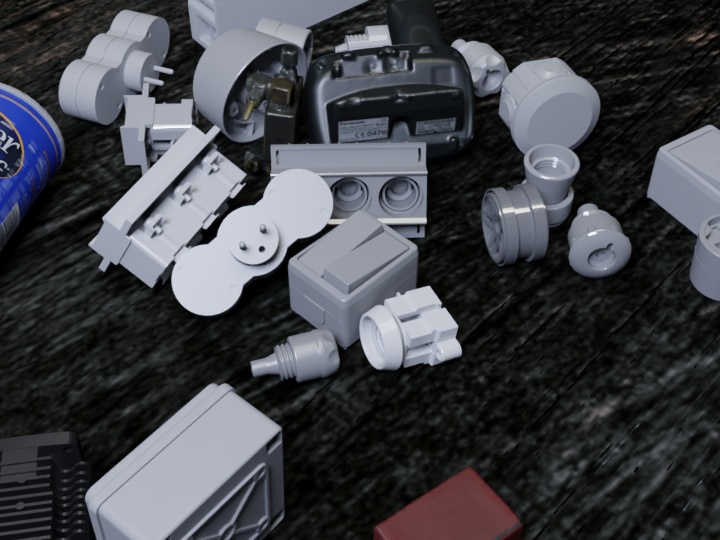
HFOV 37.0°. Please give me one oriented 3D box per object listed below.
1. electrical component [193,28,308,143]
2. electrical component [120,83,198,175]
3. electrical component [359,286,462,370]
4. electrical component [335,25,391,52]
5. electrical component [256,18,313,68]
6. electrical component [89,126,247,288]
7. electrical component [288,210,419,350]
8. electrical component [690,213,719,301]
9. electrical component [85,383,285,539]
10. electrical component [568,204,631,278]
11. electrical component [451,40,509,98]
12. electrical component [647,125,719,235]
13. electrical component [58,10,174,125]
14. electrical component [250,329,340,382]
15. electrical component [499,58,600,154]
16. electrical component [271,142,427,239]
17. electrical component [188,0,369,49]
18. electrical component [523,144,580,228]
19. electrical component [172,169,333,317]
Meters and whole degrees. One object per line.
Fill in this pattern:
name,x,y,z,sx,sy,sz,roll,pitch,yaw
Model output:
electrical component,-0.094,-0.160,0.936,0.099,0.099,0.064,-33,49,-28
electrical component,-0.174,-0.122,0.939,0.064,0.042,0.081,-1,47,-6
electrical component,0.033,0.045,0.776,0.055,0.048,0.066,-14,48,-23
electrical component,0.017,-0.210,1.022,0.081,0.043,0.043,-5,46,-5
electrical component,-0.073,-0.205,1.010,0.047,0.055,0.055,13,47,7
electrical component,-0.147,-0.048,0.847,0.063,0.078,0.121,39,51,-5
electrical component,0.000,0.000,0.807,0.062,0.061,0.096,35,55,29
electrical component,0.284,-0.009,0.826,0.055,0.047,0.055,0,46,0
electrical component,-0.099,0.141,0.639,0.056,0.108,0.109,32,54,24
electrical component,0.185,-0.028,0.848,0.048,0.048,0.062,0,39,0
electrical component,0.107,-0.193,1.007,0.043,0.043,0.062,-21,48,-19
electrical component,0.285,-0.075,0.881,0.062,0.061,0.096,-25,51,-22
electrical component,-0.209,-0.185,0.990,0.074,0.052,0.138,15,48,14
electrical component,-0.047,0.064,0.765,0.061,0.035,0.035,-13,47,-10
electrical component,0.162,-0.140,0.932,0.080,0.080,0.051,-13,43,-12
electrical component,-0.009,-0.068,0.870,0.121,0.078,0.063,-1,24,-1
electrical component,-0.080,-0.293,1.058,0.186,0.105,0.060,-30,53,-26
electrical component,0.153,-0.068,0.878,0.045,0.055,0.045,0,46,0
electrical component,-0.078,-0.021,0.787,0.138,0.073,0.052,-41,89,-7
